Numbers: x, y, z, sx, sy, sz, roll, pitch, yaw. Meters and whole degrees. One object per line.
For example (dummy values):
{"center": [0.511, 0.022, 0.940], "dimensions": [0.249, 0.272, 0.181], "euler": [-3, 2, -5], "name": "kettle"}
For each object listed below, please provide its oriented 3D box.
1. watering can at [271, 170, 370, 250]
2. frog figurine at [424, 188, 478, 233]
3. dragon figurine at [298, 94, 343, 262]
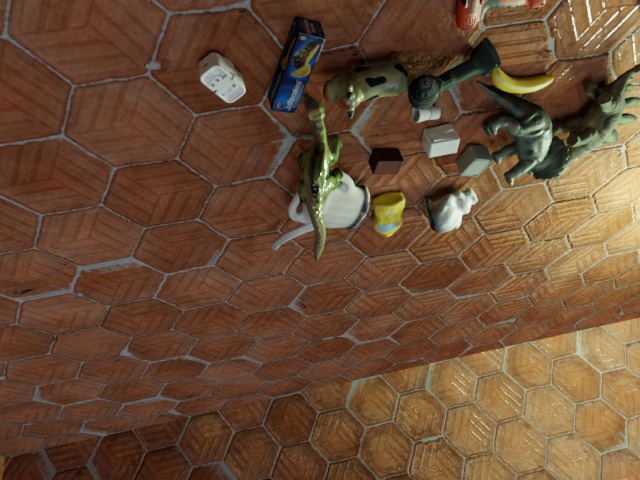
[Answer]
{"center": [0.005, -0.075, 1.482], "dimensions": [0.224, 0.106, 0.340], "euler": [7, 140, -29], "name": "watering can"}
{"center": [0.414, -0.090, 1.608], "dimensions": [0.159, 0.126, 0.134], "euler": [-11, 127, 15], "name": "frog figurine"}
{"center": [-0.011, -0.137, 1.228], "dimensions": [0.122, 0.409, 0.244], "euler": [-1, -176, 6], "name": "dragon figurine"}
